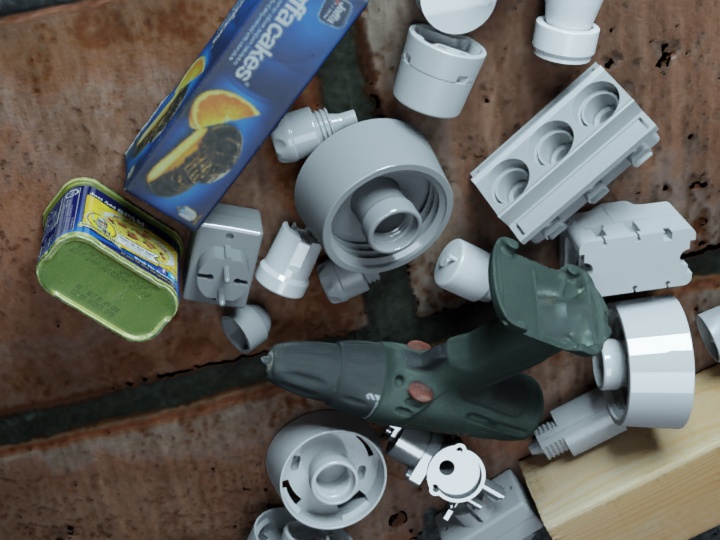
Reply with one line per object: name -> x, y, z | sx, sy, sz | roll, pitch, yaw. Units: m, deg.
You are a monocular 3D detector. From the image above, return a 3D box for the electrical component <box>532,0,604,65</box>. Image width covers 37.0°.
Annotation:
electrical component -> 0.144, -0.174, 0.738 | 0.045, 0.045, 0.055 | 1, 120, -10

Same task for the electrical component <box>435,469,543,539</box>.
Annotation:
electrical component -> 0.103, 0.211, 0.947 | 0.083, 0.047, 0.075 | -35, 119, 10

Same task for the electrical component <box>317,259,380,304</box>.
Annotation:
electrical component -> 0.000, 0.000, 0.818 | 0.061, 0.035, 0.035 | -23, 120, 1

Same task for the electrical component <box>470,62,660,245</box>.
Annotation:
electrical component -> 0.151, -0.079, 0.780 | 0.121, 0.078, 0.063 | -42, 139, 14

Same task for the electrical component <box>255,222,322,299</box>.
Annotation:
electrical component -> -0.051, -0.008, 0.802 | 0.040, 0.040, 0.046 | 20, 108, -20

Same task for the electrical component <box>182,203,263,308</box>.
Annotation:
electrical component -> -0.099, -0.002, 0.775 | 0.047, 0.076, 0.065 | 9, 117, -15

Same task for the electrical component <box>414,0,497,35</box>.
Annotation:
electrical component -> 0.096, -0.208, 0.693 | 0.138, 0.073, 0.052 | -43, 117, 15

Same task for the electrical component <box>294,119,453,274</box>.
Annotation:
electrical component -> 0.014, -0.046, 0.761 | 0.108, 0.060, 0.108 | -15, 137, -15

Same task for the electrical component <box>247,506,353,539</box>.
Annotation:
electrical component -> -0.054, 0.249, 0.915 | 0.099, 0.099, 0.064 | 12, 110, -16

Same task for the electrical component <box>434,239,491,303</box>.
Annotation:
electrical component -> 0.094, 0.006, 0.834 | 0.078, 0.040, 0.040 | 24, 113, -21

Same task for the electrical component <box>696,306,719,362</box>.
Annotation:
electrical component -> 0.331, 0.059, 0.892 | 0.077, 0.044, 0.079 | -23, 92, 4

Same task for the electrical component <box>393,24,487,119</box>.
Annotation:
electrical component -> 0.053, -0.136, 0.739 | 0.055, 0.055, 0.047 | 11, 120, -15

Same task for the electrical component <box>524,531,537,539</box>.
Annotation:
electrical component -> 0.144, 0.239, 0.978 | 0.035, 0.035, 0.061 | 25, 110, -21

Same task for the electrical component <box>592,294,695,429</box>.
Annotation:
electrical component -> 0.220, 0.074, 0.858 | 0.060, 0.108, 0.108 | -3, 120, -1

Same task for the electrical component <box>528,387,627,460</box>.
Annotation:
electrical component -> 0.182, 0.136, 0.920 | 0.081, 0.043, 0.043 | -29, 120, 7

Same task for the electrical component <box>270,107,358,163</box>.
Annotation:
electrical component -> -0.032, -0.099, 0.756 | 0.061, 0.035, 0.035 | -17, 121, -2

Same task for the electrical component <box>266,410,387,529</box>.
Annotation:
electrical component -> -0.027, 0.166, 0.904 | 0.099, 0.064, 0.099 | -3, 106, -12

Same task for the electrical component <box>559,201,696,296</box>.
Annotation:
electrical component -> 0.203, -0.018, 0.830 | 0.089, 0.055, 0.050 | -8, 120, -5
